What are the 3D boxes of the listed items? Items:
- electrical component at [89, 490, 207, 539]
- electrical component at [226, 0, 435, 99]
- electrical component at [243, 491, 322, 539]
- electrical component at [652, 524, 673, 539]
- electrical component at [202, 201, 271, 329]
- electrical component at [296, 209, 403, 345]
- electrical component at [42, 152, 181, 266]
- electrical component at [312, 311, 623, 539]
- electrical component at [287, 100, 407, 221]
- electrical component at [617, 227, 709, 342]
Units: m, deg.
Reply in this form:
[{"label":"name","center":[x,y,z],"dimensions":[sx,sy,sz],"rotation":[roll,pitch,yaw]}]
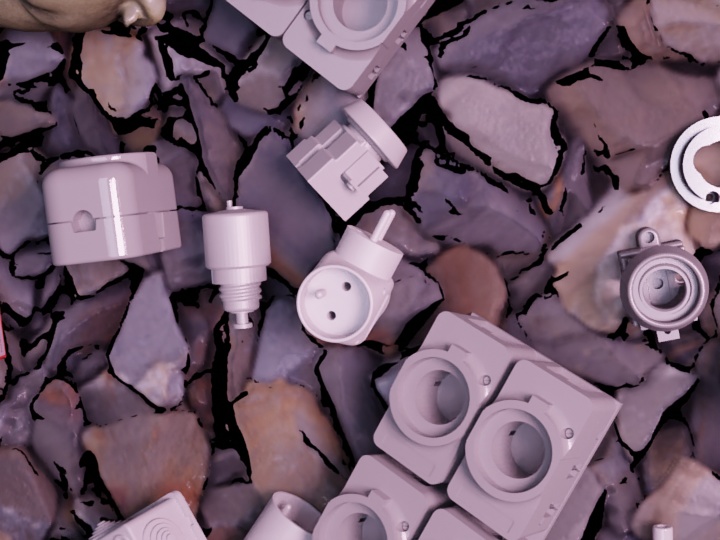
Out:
[{"label":"electrical component","center":[-0.132,0.197,0.661],"dimensions":[0.100,0.048,0.099],"rotation":[-35,83,34]},{"label":"electrical component","center":[-0.036,-0.182,0.626],"dimensions":[0.150,0.062,0.089],"rotation":[39,99,4]},{"label":"electrical component","center":[-0.057,0.184,0.671],"dimensions":[0.043,0.043,0.081],"rotation":[34,99,4]},{"label":"electrical component","center":[0.181,0.183,0.639],"dimensions":[0.035,0.035,0.061],"rotation":[-2,92,9]},{"label":"electrical component","center":[-0.075,-0.004,0.659],"dimensions":[0.040,0.040,0.078],"rotation":[-3,95,9]},{"label":"electrical component","center":[0.000,0.000,0.629],"dimensions":[0.043,0.077,0.079],"rotation":[28,98,6]},{"label":"electrical component","center":[-0.146,-0.037,0.639],"dimensions":[0.054,0.095,0.059],"rotation":[-6,94,9]},{"label":"electrical component","center":[0.053,0.129,0.623],"dimensions":[0.105,0.060,0.186],"rotation":[32,99,28]},{"label":"electrical component","center":[-0.006,-0.067,0.636],"dimensions":[0.055,0.066,0.048],"rotation":[-42,123,2]},{"label":"electrical component","center":[0.172,0.009,0.614],"dimensions":[0.048,0.055,0.066],"rotation":[-11,93,10]}]
